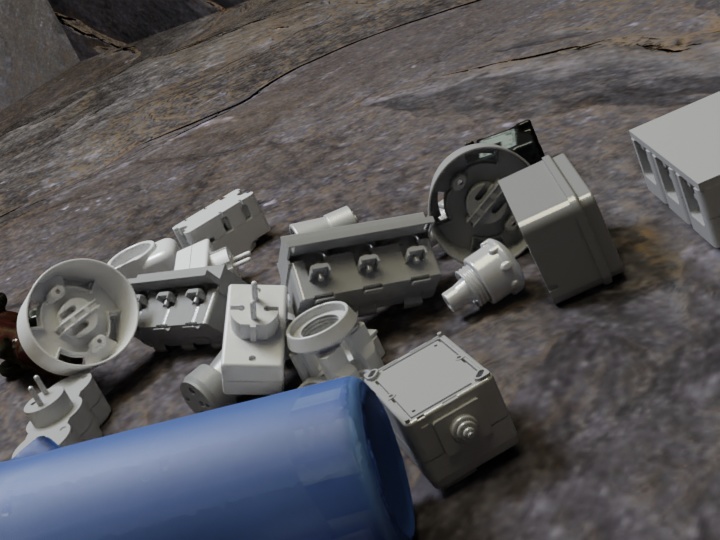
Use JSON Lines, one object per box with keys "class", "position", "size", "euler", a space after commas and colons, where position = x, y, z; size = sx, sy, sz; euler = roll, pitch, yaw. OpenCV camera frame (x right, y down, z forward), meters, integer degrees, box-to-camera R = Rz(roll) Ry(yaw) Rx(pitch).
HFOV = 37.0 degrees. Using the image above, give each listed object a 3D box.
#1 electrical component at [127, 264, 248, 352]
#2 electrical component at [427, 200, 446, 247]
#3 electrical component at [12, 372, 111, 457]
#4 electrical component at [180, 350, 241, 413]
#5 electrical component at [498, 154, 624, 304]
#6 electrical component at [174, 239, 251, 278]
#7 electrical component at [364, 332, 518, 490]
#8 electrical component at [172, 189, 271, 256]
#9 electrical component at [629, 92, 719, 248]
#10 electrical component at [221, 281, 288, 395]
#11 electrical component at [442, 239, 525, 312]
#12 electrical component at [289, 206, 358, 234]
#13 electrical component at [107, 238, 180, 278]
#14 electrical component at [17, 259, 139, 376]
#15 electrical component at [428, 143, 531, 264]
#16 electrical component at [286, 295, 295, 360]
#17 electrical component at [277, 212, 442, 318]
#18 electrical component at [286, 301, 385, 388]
{"class": "electrical component", "position": [-0.163, 0.037, 1.007], "size": [0.121, 0.079, 0.063], "euler": [-6, 58, 39]}
{"class": "electrical component", "position": [0.081, -0.042, 0.967], "size": [0.062, 0.043, 0.043], "euler": [-34, 24, -20]}
{"class": "electrical component", "position": [-0.258, 0.123, 0.907], "size": [0.052, 0.073, 0.138], "euler": [-22, 22, 7]}
{"class": "electrical component", "position": [-0.111, 0.090, 0.867], "size": [0.045, 0.045, 0.055], "euler": [3, 35, 49]}
{"class": "electrical component", "position": [0.154, -0.035, 0.829], "size": [0.057, 0.078, 0.113], "euler": [-25, 22, 8]}
{"class": "electrical component", "position": [-0.146, 0.000, 1.104], "size": [0.076, 0.047, 0.083], "euler": [-24, 22, 3]}
{"class": "electrical component", "position": [0.053, 0.091, 0.670], "size": [0.062, 0.061, 0.096], "euler": [-29, 22, -9]}
{"class": "electrical component", "position": [-0.151, -0.042, 1.193], "size": [0.089, 0.055, 0.050], "euler": [-34, 24, -21]}
{"class": "electrical component", "position": [0.278, -0.078, 0.817], "size": [0.089, 0.061, 0.150], "euler": [-23, 22, 4]}
{"class": "electrical component", "position": [-0.081, 0.041, 0.829], "size": [0.047, 0.075, 0.083], "euler": [1, 47, -2]}
{"class": "electrical component", "position": [0.094, 0.009, 0.840], "size": [0.062, 0.048, 0.048], "euler": [-34, 23, -5]}
{"class": "electrical component", "position": [-0.033, -0.038, 1.081], "size": [0.065, 0.044, 0.044], "euler": [-24, 21, -10]}
{"class": "electrical component", "position": [-0.235, 0.008, 1.163], "size": [0.095, 0.059, 0.053], "euler": [-24, 22, 2]}
{"class": "electrical component", "position": [-0.259, 0.045, 0.981], "size": [0.064, 0.099, 0.099], "euler": [-34, 9, 47]}
{"class": "electrical component", "position": [0.105, -0.058, 0.910], "size": [0.099, 0.099, 0.064], "euler": [-22, 16, 6]}
{"class": "electrical component", "position": [-0.066, 0.051, 0.909], "size": [0.077, 0.043, 0.079], "euler": [-26, 22, -2]}
{"class": "electrical component", "position": [0.000, 0.000, 0.878], "size": [0.121, 0.078, 0.063], "euler": [-10, 62, -15]}
{"class": "electrical component", "position": [-0.022, 0.061, 0.823], "size": [0.058, 0.057, 0.078], "euler": [0, 33, 47]}
